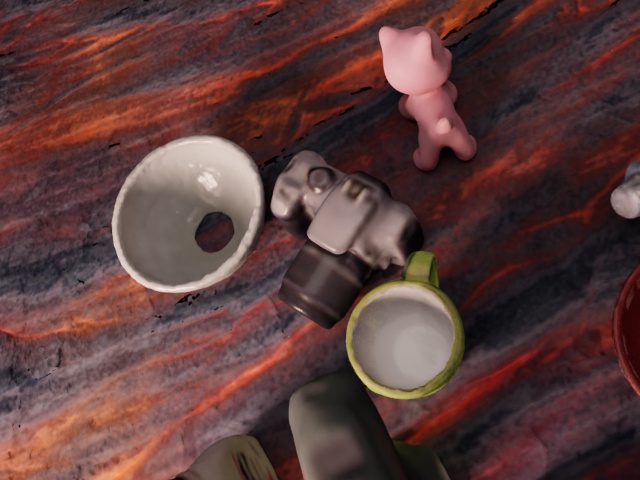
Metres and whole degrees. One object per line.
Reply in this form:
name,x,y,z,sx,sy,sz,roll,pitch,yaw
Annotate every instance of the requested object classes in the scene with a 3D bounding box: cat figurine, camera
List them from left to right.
camera,0.005,0.002,0.536,0.142,0.101,0.137,30,83,23
cat figurine,0.102,-0.146,0.548,0.067,0.118,0.127,-20,68,10

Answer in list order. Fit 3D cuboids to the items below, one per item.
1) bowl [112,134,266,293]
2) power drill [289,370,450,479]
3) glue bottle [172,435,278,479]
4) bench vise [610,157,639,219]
bowl,-0.124,-0.020,0.596,0.167,0.075,0.167,-5,71,15
power drill,0.058,0.205,0.394,0.075,0.209,0.229,-31,66,5
glue bottle,-0.081,0.195,0.457,0.037,0.173,0.078,-37,66,2
bench vise,0.320,-0.085,0.408,0.121,0.220,0.207,38,86,24
